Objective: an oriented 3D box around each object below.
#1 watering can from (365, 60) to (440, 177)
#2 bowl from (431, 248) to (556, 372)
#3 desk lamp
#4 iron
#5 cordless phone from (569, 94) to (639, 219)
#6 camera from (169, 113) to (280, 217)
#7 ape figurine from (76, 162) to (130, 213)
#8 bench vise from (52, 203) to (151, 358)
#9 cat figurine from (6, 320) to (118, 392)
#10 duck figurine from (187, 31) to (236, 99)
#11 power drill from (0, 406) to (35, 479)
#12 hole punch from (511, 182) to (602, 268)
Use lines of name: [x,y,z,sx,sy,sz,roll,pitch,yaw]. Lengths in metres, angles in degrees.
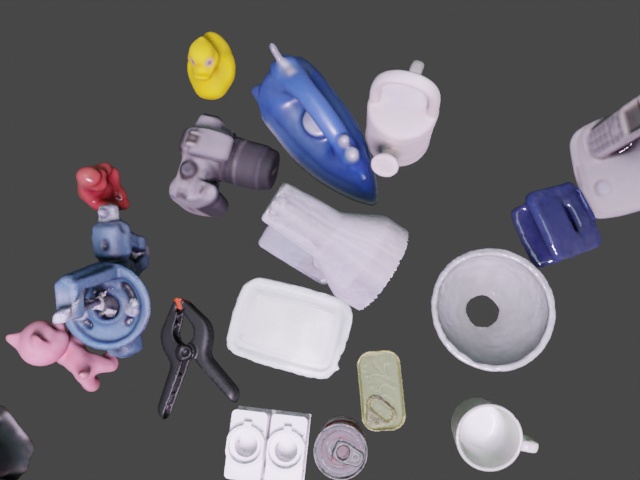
watering can: [0.115,-0.173,0.800,0.101,0.194,0.173,-4,79,3]
bowl: [0.235,0.099,0.802,0.167,0.075,0.167,-1,79,3]
desk lamp: [0.007,0.003,0.762,0.203,0.213,0.118,30,82,8]
iron: [0.005,-0.168,0.832,0.118,0.141,0.258,-38,79,-4]
cordless phone: [0.422,-0.115,0.777,0.094,0.185,0.147,-11,78,1]
camera: [-0.138,-0.106,0.849,0.136,0.101,0.143,15,80,6]
ape figurine: [-0.334,-0.083,0.859,0.076,0.092,0.078,14,80,6]
bench vise: [-0.304,0.053,0.766,0.121,0.220,0.207,-22,78,-1]
cat figurine: [-0.364,0.157,0.801,0.127,0.118,0.067,36,83,9]
duck figurine: [-0.176,-0.283,0.893,0.077,0.086,0.104,4,79,4]
power drill: [-0.476,0.273,0.738,0.075,0.208,0.229,-44,80,-5]
hole punch: [0.340,-0.027,0.812,0.101,0.091,0.108,-21,78,-1]
